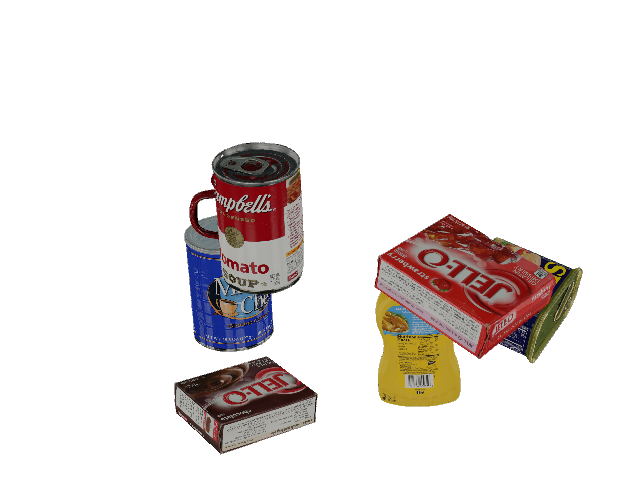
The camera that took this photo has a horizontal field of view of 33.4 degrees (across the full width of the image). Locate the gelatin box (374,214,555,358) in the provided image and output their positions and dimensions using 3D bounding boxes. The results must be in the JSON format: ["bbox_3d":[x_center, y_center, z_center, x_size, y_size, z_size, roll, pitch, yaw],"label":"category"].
[{"bbox_3d":[0.091,0.026,0.676,0.089,0.030,0.073,34,45,31],"label":"gelatin box"}]

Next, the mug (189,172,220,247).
[{"bbox_3d":[-0.080,-0.029,1.130,0.117,0.081,0.093,-5,30,-11],"label":"mug"}]

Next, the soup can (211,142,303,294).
[{"bbox_3d":[-0.048,-0.017,0.841,0.068,0.102,0.068,-1,32,0],"label":"soup can"}]

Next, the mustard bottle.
[{"bbox_3d":[0.111,0.095,1.223,0.096,0.192,0.058,-1,23,6],"label":"mustard bottle"}]

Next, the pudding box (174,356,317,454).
[{"bbox_3d":[-0.073,0.159,1.043,0.113,0.039,0.090,-15,27,-33],"label":"pudding box"}]

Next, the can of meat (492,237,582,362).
[{"bbox_3d":[0.175,0.050,0.961,0.084,0.057,0.101,24,44,23],"label":"can of meat"}]

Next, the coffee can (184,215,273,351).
[{"bbox_3d":[-0.112,0.051,1.322,0.103,0.140,0.103,-2,26,1],"label":"coffee can"}]
